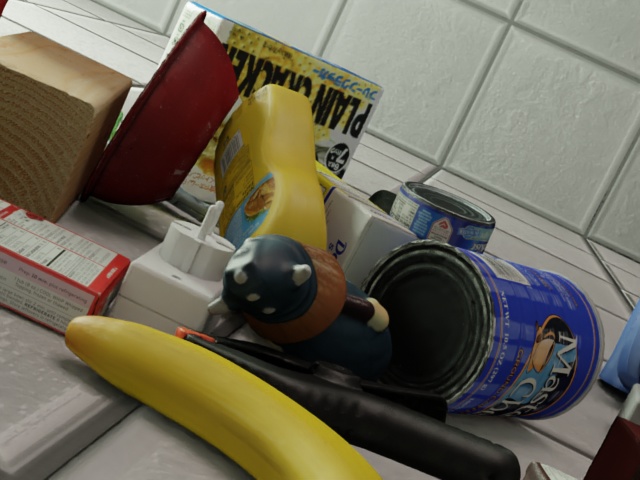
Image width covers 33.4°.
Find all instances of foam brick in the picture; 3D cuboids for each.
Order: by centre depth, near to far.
[{"bbox_3d":[0.202,0.147,0.622,0.078,0.053,0.051,22,10,-10],"label":"foam brick"}]

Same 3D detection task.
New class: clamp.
[{"bbox_3d":[0.011,0.082,0.514,0.171,0.039,0.120,16,-3,-21],"label":"clamp"}]

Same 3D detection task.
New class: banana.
[{"bbox_3d":[-0.029,0.082,0.439,0.198,0.037,0.069,33,11,39],"label":"banana"}]

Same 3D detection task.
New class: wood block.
[{"bbox_3d":[-0.190,-0.076,0.706,0.090,0.091,0.206,24,10,-9],"label":"wood block"}]

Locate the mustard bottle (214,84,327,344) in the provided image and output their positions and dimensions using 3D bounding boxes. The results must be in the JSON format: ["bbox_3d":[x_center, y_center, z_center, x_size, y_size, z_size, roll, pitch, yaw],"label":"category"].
[{"bbox_3d":[-0.032,-0.009,0.691,0.058,0.096,0.191,19,38,-24],"label":"mustard bottle"}]

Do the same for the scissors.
[{"bbox_3d":[-0.106,-0.033,0.874,0.201,0.016,0.096,29,12,-11],"label":"scissors"}]

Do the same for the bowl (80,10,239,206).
[{"bbox_3d":[-0.105,-0.081,0.760,0.055,0.162,0.162,34,9,-8],"label":"bowl"}]

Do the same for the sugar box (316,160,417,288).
[{"bbox_3d":[-0.005,0.001,0.751,0.048,0.093,0.176,23,11,-31],"label":"sugar box"}]

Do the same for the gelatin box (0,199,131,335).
[{"bbox_3d":[-0.147,0.012,0.536,0.089,0.030,0.073,25,11,-4],"label":"gelatin box"}]

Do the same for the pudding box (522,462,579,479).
[{"bbox_3d":[0.151,0.155,0.497,0.113,0.039,0.090,25,10,-11],"label":"pudding box"}]

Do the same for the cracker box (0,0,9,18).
[{"bbox_3d":[-0.268,-0.208,0.838,0.072,0.214,0.164,24,10,-19],"label":"cracker box"}]

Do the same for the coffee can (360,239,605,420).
[{"bbox_3d":[0.102,0.061,0.677,0.140,0.103,0.103,13,15,-48],"label":"coffee can"}]

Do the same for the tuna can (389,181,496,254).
[{"bbox_3d":[0.101,-0.017,0.881,0.086,0.034,0.086,20,15,-6],"label":"tuna can"}]

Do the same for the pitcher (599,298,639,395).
[{"bbox_3d":[0.354,0.046,0.957,0.145,0.243,0.149,22,4,1],"label":"pitcher"}]
